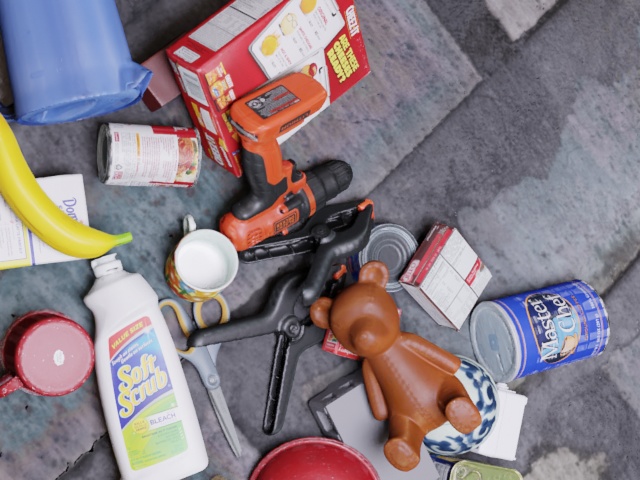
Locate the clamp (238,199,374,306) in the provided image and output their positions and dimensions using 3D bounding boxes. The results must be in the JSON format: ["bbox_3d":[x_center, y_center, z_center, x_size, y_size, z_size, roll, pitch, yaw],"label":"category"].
[{"bbox_3d":[-0.008,0.002,1.240,0.120,0.039,0.171,29,49,24],"label":"clamp"}]

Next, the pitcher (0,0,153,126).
[{"bbox_3d":[-0.285,-0.243,1.110,0.149,0.145,0.243,-14,90,-35],"label":"pitcher"}]

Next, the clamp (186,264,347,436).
[{"bbox_3d":[-0.048,0.098,1.228,0.164,0.036,0.210,46,70,-29],"label":"clamp"}]

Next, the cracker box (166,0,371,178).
[{"bbox_3d":[-0.054,-0.199,1.186,0.213,0.072,0.164,-41,142,-19],"label":"cracker box"}]

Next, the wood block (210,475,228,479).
[{"bbox_3d":[-0.089,0.378,1.182,0.090,0.090,0.206,-30,100,-20],"label":"wood block"}]

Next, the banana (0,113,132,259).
[{"bbox_3d":[-0.286,-0.043,1.098,0.197,0.037,0.069,46,50,-17],"label":"banana"}]

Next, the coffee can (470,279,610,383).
[{"bbox_3d":[0.273,0.113,1.333,0.140,0.103,0.103,-12,93,-23],"label":"coffee can"}]

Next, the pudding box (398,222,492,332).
[{"bbox_3d":[0.154,0.046,1.299,0.090,0.039,0.113,-56,131,-14],"label":"pudding box"}]

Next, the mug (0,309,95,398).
[{"bbox_3d":[-0.291,0.126,1.110,0.117,0.082,0.093,-33,101,-20],"label":"mug"}]

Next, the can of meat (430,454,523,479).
[{"bbox_3d":[0.180,0.295,1.298,0.102,0.084,0.057,14,83,-22],"label":"can of meat"}]

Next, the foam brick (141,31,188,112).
[{"bbox_3d":[-0.169,-0.187,1.188,0.078,0.051,0.053,-40,104,-18],"label":"foam brick"}]

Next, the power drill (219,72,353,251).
[{"bbox_3d":[-0.033,-0.090,1.185,0.184,0.057,0.188,-32,144,-28],"label":"power drill"}]

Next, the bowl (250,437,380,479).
[{"bbox_3d":[-0.006,0.307,1.202,0.162,0.055,0.162,0,101,2],"label":"bowl"}]

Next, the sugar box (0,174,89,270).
[{"bbox_3d":[-0.334,-0.015,1.118,0.176,0.048,0.093,-7,90,-26],"label":"sugar box"}]

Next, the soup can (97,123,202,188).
[{"bbox_3d":[-0.188,-0.092,1.169,0.102,0.069,0.068,1,88,-22],"label":"soup can"}]

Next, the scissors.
[{"bbox_3d":[-0.114,0.142,1.219,0.096,0.016,0.201,-38,103,-19],"label":"scissors"}]

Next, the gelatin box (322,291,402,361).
[{"bbox_3d":[0.051,0.106,1.264,0.089,0.030,0.073,20,84,-40],"label":"gelatin box"}]

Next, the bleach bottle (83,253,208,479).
[{"bbox_3d":[-0.204,0.140,1.157,0.102,0.068,0.251,-18,91,-8],"label":"bleach bottle"}]

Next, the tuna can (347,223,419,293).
[{"bbox_3d":[0.078,0.022,1.292,0.086,0.034,0.086,1,88,-23],"label":"tuna can"}]
